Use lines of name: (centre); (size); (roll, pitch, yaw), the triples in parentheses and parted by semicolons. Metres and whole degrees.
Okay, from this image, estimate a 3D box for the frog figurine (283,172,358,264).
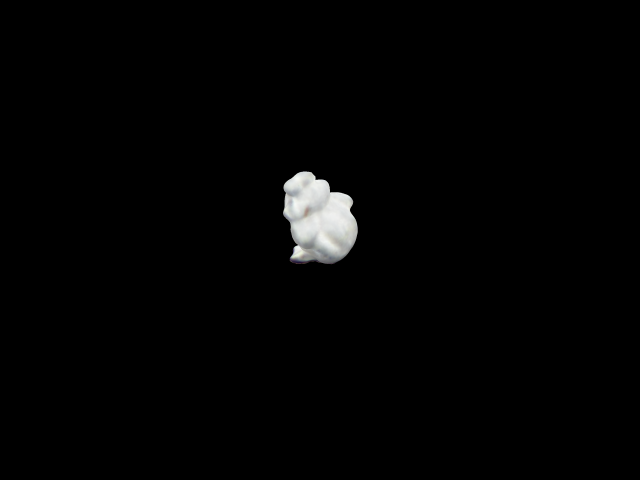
frog figurine: (0.003, -0.043, 0.850); (0.124, 0.155, 0.139); (30, 48, 32)
